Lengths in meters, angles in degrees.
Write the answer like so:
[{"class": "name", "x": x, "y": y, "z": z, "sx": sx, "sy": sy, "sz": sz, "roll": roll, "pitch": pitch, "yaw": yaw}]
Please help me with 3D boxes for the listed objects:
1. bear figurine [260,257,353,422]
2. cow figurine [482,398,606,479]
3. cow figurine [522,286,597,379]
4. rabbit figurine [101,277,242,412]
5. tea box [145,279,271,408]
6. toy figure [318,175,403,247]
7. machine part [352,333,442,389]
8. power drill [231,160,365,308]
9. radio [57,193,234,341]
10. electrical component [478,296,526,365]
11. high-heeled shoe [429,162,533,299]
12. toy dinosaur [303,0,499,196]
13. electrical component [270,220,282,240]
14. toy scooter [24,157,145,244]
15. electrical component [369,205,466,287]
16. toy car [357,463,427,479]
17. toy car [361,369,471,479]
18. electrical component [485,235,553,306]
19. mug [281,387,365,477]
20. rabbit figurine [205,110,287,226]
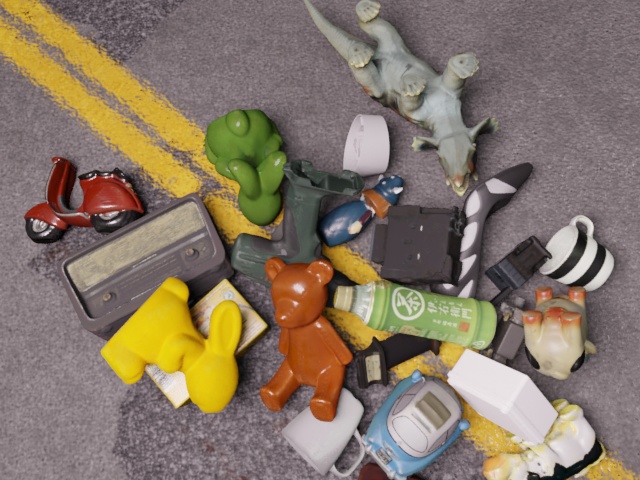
[{"class": "bear figurine", "x": -0.026, "y": 0.127, "z": 0.725, "sx": 0.120, "sy": 0.195, "sz": 0.132, "roll": 4, "pitch": 36, "yaw": 26}, {"class": "cow figurine", "x": 0.315, "y": 0.309, "z": 0.759, "sx": 0.167, "sy": 0.068, "sz": 0.098, "roll": -32, "pitch": 85, "yaw": -7}, {"class": "cow figurine", "x": 0.335, "y": 0.130, "z": 0.747, "sx": 0.086, "sy": 0.195, "sz": 0.127, "roll": 0, "pitch": 102, "yaw": 29}, {"class": "rabbit figurine", "x": -0.171, "y": 0.143, "z": 0.706, "sx": 0.173, "sy": 0.122, "sz": 0.162, "roll": 46, "pitch": 70, "yaw": -4}, {"class": "tea box", "x": -0.166, "y": 0.149, "z": 0.782, "sx": 0.169, "sy": 0.068, "sz": 0.098, "roll": -40, "pitch": 80, "yaw": -10}, {"class": "toy figure", "x": 0.066, "y": -0.047, "z": 0.838, "sx": 0.154, "sy": 0.057, "sz": 0.064, "roll": -33, "pitch": 66, "yaw": -7}, {"class": "machine part", "x": 0.113, "y": 0.166, "z": 0.788, "sx": 0.139, "sy": 0.039, "sz": 0.084, "roll": -22, "pitch": 120, "yaw": -13}, {"class": "power drill", "x": -0.002, "y": -0.002, "z": 0.771, "sx": 0.232, "sy": 0.207, "sz": 0.086, "roll": 14, "pitch": 32, "yaw": -6}, {"class": "radio", "x": -0.250, "y": 0.042, "z": 0.792, "sx": 0.230, "sy": 0.073, "sz": 0.131, "roll": -29, "pitch": 66, "yaw": -6}, {"class": "electrical component", "x": 0.269, "y": 0.134, "z": 0.783, "sx": 0.045, "sy": 0.078, "sz": 0.102, "roll": 22, "pitch": 108, "yaw": 4}, {"class": "high-heeled shoe", "x": 0.262, "y": -0.004, "z": 0.821, "sx": 0.249, "sy": 0.086, "sz": 0.145, "roll": -36, "pitch": 79, "yaw": -1}, {"class": "toy dinosaur", "x": 0.130, "y": -0.243, "z": 0.847, "sx": 0.131, "sy": 0.192, "sz": 0.405, "roll": -39, "pitch": 64, "yaw": -4}, {"class": "electrical component", "x": -0.046, "y": -0.002, "z": 0.844, "sx": 0.063, "sy": 0.021, "sz": 0.094, "roll": 30, "pitch": 79, "yaw": 6}, {"class": "toy scooter", "x": -0.364, "y": -0.070, "z": 0.828, "sx": 0.184, "sy": 0.075, "sz": 0.135, "roll": -7, "pitch": 76, "yaw": 2}, {"class": "electrical component", "x": 0.141, "y": 0.009, "z": 0.792, "sx": 0.134, "sy": 0.058, "sz": 0.115, "roll": -1, "pitch": 75, "yaw": 33}, {"class": "toy car", "x": 0.150, "y": 0.364, "z": 0.746, "sx": 0.202, "sy": 0.053, "sz": 0.089, "roll": 16, "pitch": 71, "yaw": 7}, {"class": "toy car", "x": 0.136, "y": 0.240, "z": 0.730, "sx": 0.162, "sy": 0.102, "sz": 0.109, "roll": -30, "pitch": 67, "yaw": -35}, {"class": "electrical component", "x": 0.285, "y": 0.052, "z": 0.813, "sx": 0.119, "sy": 0.074, "sz": 0.048, "roll": -38, "pitch": 79, "yaw": -5}, {"class": "mug", "x": 0.019, "y": 0.267, "z": 0.754, "sx": 0.110, "sy": 0.080, "sz": 0.107, "roll": 40, "pitch": 70, "yaw": 12}, {"class": "rabbit figurine", "x": -0.095, "y": -0.107, "z": 0.816, "sx": 0.121, "sy": 0.159, "sz": 0.170, "roll": -18, "pitch": 93, "yaw": -15}]
